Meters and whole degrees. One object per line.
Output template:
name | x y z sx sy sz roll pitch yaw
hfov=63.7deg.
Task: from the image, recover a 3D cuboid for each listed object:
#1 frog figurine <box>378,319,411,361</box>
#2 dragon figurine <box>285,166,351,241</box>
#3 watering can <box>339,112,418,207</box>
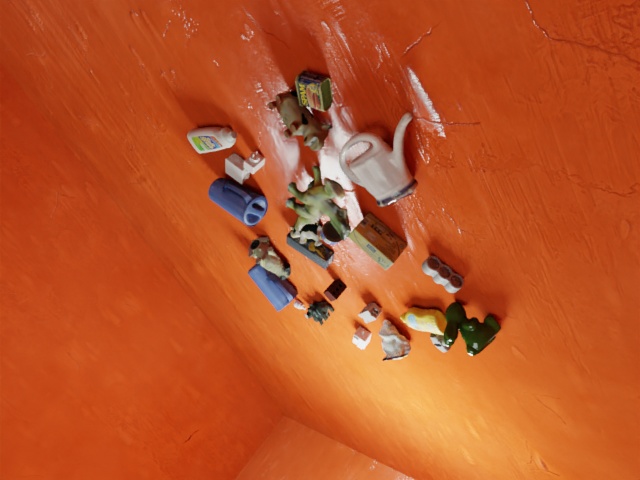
frog figurine | 0.296 0.399 2.085 0.136 0.123 0.161 141 120 -68
dragon figurine | 0.005 -0.086 1.709 0.246 0.123 0.400 48 154 25
watering can | 0.184 -0.208 1.403 0.223 0.106 0.344 49 150 -13
